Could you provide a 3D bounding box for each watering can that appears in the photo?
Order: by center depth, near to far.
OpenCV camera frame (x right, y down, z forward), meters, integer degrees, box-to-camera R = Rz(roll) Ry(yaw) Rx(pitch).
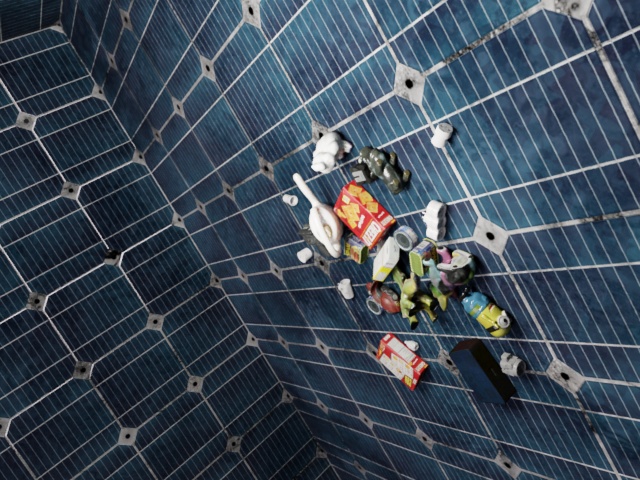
[{"bbox_3d":[0.006,-0.099,1.962,0.103,0.225,0.348,-25,90,15],"label":"watering can"}]

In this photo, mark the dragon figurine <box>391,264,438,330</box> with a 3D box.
[{"bbox_3d":[0.306,0.170,1.832,0.247,0.122,0.401,56,168,45],"label":"dragon figurine"}]

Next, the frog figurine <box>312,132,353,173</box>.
[{"bbox_3d":[0.019,-0.296,1.769,0.137,0.161,0.121,-6,113,58],"label":"frog figurine"}]
